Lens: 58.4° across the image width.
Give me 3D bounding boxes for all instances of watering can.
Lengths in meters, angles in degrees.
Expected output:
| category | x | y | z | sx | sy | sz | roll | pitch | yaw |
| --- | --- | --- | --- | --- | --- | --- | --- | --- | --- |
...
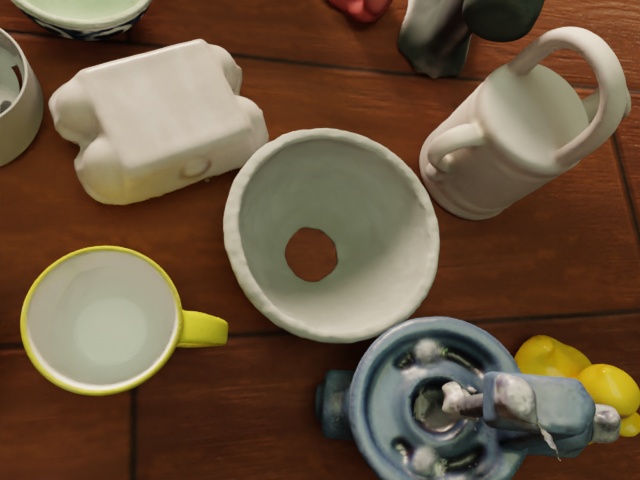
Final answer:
| category | x | y | z | sx | sy | sz | roll | pitch | yaw |
| --- | --- | --- | --- | --- | --- | --- | --- | --- | --- |
| watering can | 0.172 | -0.098 | 0.469 | 0.173 | 0.193 | 0.101 | -39 | 87 | -24 |

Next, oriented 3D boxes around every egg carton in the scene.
| category | x | y | z | sx | sy | sz | roll | pitch | yaw |
| --- | --- | --- | --- | --- | --- | --- | --- | --- | --- |
| egg carton | -0.120 | -0.090 | 0.444 | 0.150 | 0.069 | 0.107 | -25 | 82 | -22 |

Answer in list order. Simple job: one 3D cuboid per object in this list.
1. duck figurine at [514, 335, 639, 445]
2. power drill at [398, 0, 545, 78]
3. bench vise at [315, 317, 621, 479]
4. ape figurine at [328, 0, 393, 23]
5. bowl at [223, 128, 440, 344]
| category | x | y | z | sx | sy | sz | roll | pitch | yaw |
| --- | --- | --- | --- | --- | --- | --- | --- | --- | --- |
| duck figurine | 0.217 | 0.122 | 0.473 | 0.078 | 0.086 | 0.104 | -39 | 87 | -23 |
| power drill | 0.149 | -0.250 | 0.501 | 0.076 | 0.208 | 0.230 | 19 | 69 | -10 |
| bench vise | 0.119 | 0.101 | 0.376 | 0.208 | 0.219 | 0.121 | -9 | 76 | -19 |
| ape figurine | 0.047 | -0.252 | 0.534 | 0.076 | 0.092 | 0.078 | -6 | 75 | -19 |
| bowl | 0.004 | 0.002 | 0.451 | 0.168 | 0.074 | 0.167 | 5 | 72 | -16 |
